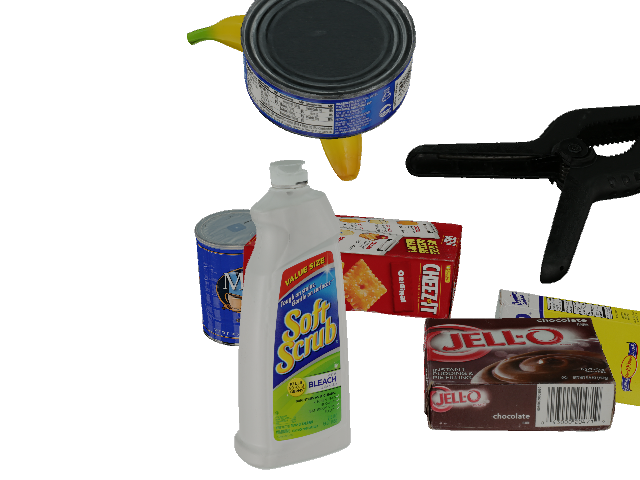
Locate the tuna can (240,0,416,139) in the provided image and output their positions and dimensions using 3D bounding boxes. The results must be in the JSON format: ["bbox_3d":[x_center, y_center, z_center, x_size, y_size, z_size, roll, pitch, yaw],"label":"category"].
[{"bbox_3d":[0.004,-0.092,0.532,0.086,0.086,0.034,0,-35,0],"label":"tuna can"}]

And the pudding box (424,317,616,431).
[{"bbox_3d":[0.122,0.083,0.676,0.113,0.039,0.090,1,23,4],"label":"pudding box"}]

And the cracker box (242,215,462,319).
[{"bbox_3d":[0.039,0.024,1.139,0.214,0.072,0.164,5,15,9],"label":"cracker box"}]

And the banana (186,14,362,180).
[{"bbox_3d":[-0.022,-0.132,0.890,0.198,0.069,0.037,43,2,19],"label":"banana"}]

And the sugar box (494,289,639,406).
[{"bbox_3d":[0.263,0.111,1.085,0.176,0.093,0.048,7,21,6],"label":"sugar box"}]

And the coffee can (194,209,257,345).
[{"bbox_3d":[-0.101,0.045,1.328,0.103,0.140,0.103,-1,26,0],"label":"coffee can"}]

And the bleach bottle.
[{"bbox_3d":[-0.028,0.059,0.900,0.102,0.251,0.068,-9,14,-26],"label":"bleach bottle"}]

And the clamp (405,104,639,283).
[{"bbox_3d":[0.193,-0.049,0.807,0.209,0.036,0.165,-20,46,-18],"label":"clamp"}]
